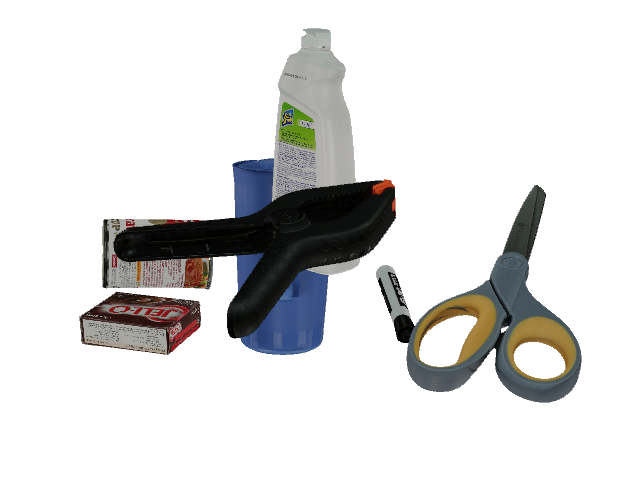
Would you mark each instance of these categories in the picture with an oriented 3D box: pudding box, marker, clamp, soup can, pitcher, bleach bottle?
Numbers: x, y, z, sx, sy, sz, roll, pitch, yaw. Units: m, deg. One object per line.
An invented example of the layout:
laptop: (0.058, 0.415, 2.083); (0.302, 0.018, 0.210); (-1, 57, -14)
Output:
pudding box: (-0.206, 0.094, 1.230); (0.114, 0.039, 0.090); (3, 16, 17)
marker: (0.070, 0.059, 0.989); (0.020, 0.020, 0.121); (0, 26, -7)
clamp: (-0.034, -0.003, 0.775); (0.209, 0.036, 0.165); (-26, 35, -37)
soup can: (-0.158, 0.013, 1.028); (0.102, 0.068, 0.068); (1, 0, -13)
pitcher: (-0.047, 0.019, 1.353); (0.145, 0.243, 0.148); (10, 13, 38)
bleach bottle: (-0.003, -0.097, 1.138); (0.103, 0.251, 0.067); (17, 23, 38)

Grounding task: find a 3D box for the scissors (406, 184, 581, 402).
scissors: (0.120, 0.027, 0.592); (0.096, 0.016, 0.201); (21, 40, 28)
